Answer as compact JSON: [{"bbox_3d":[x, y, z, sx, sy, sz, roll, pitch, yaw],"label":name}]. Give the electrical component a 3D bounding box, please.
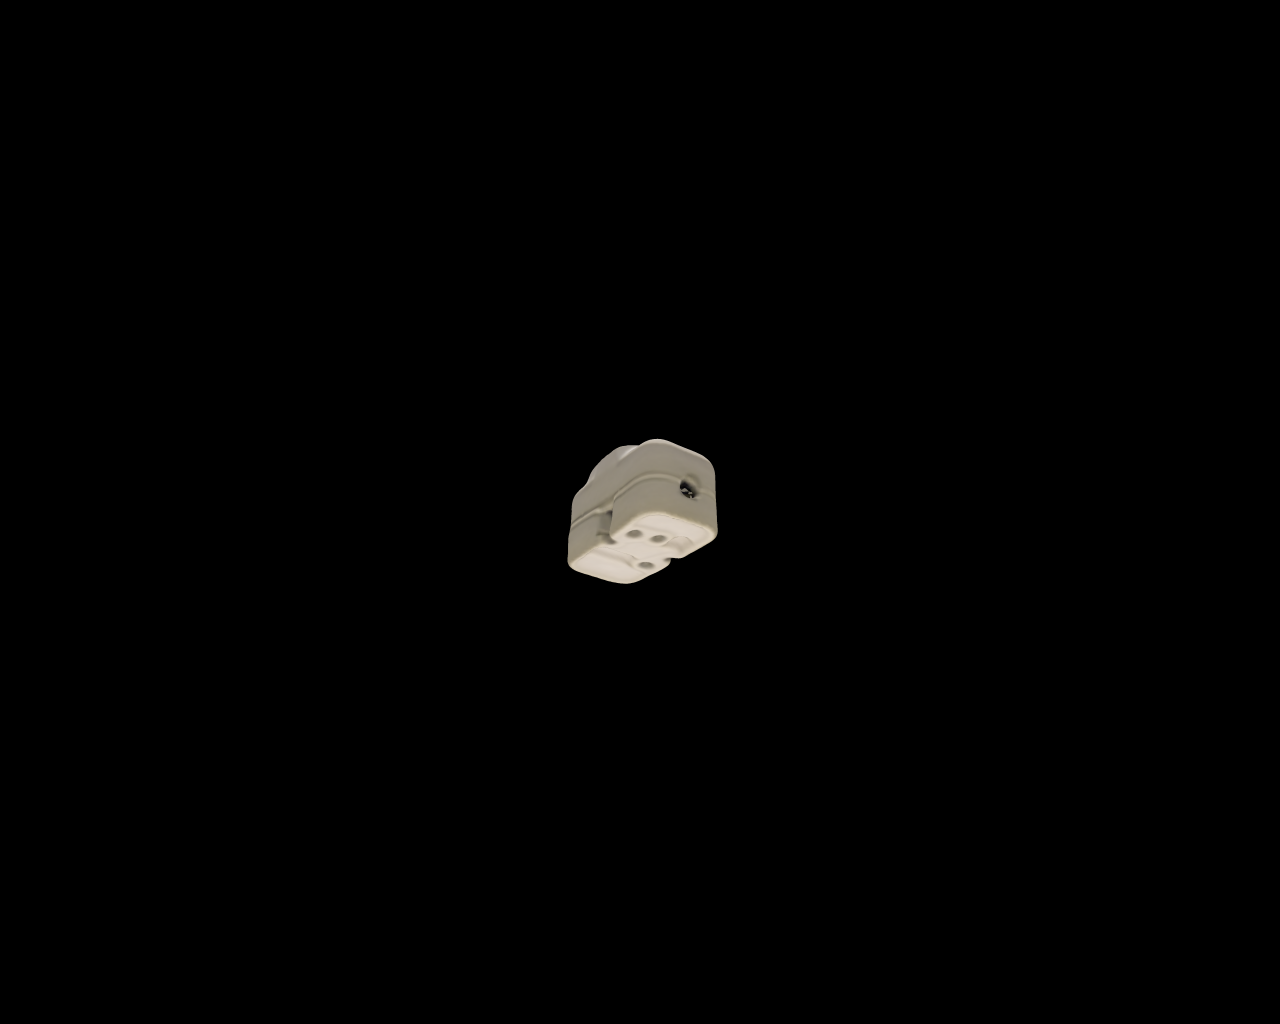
[{"bbox_3d":[0.001,-0.003,0.650,0.054,0.059,0.095,19,-34,-31],"label":"electrical component"}]
